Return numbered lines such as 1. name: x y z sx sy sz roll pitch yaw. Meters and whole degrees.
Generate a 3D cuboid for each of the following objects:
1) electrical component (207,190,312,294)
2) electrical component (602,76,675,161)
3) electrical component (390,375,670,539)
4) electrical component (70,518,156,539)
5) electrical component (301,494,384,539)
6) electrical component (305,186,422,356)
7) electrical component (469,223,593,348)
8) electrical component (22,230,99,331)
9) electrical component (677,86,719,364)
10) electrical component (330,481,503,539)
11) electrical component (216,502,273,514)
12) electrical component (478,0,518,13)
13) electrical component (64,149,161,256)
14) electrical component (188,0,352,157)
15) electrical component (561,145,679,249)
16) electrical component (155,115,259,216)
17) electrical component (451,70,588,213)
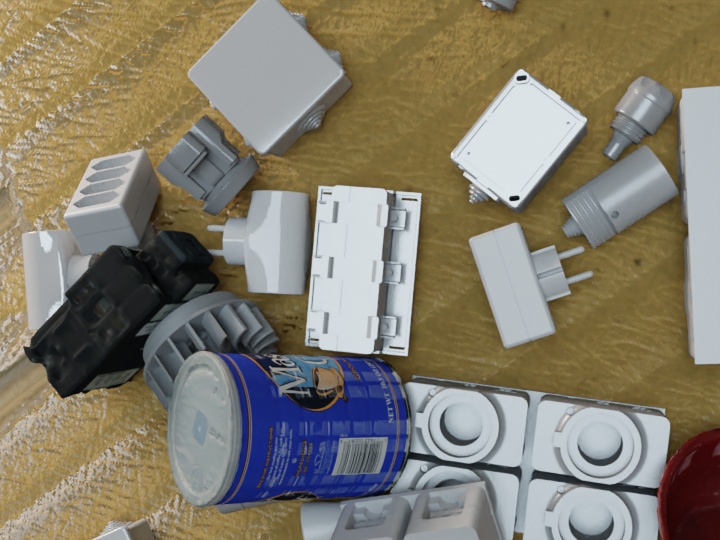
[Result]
1. electrical component: -0.080 -0.021 0.823 0.079 0.043 0.077 3 90 12
2. electrical component: 0.197 -0.107 0.774 0.035 0.035 0.061 36 99 10
3. electrical component: 0.120 0.142 0.772 0.186 0.060 0.105 7 90 11
4. electrical component: -0.194 0.251 0.838 0.100 0.048 0.099 -25 84 10
5. electrical component: -0.008 0.190 0.807 0.065 0.044 0.044 -12 87 6
6. electrical component: 0.000 0.000 0.797 0.079 0.063 0.121 5 90 11
7. electrical component: 0.129 0.005 0.779 0.076 0.047 0.083 -19 85 10
8. electrical component: -0.226 0.007 0.851 0.079 0.043 0.077 -5 88 11
9. electrical component: 0.279 -0.031 0.743 0.105 0.060 0.186 -2 89 11
10. electrical component: 0.057 0.248 0.743 0.105 0.060 0.186 -12 109 18
11. electrical component: -0.085 0.154 0.816 0.047 0.055 0.055 -11 87 7
12. electrical component: 0.108 -0.224 0.791 0.044 0.044 0.065 24 99 11
13. electrical component: -0.183 -0.038 0.833 0.047 0.083 0.075 -10 125 11
14. electrical component: -0.066 -0.145 0.819 0.100 0.048 0.099 -44 82 8
15. electrical component: 0.181 -0.049 0.772 0.081 0.043 0.043 -34 83 9
16. electrical component: -0.115 -0.079 0.818 0.057 0.078 0.058 42 96 -10
17. electrical component: 0.112 -0.086 0.777 0.062 0.061 0.096 40 96 10
